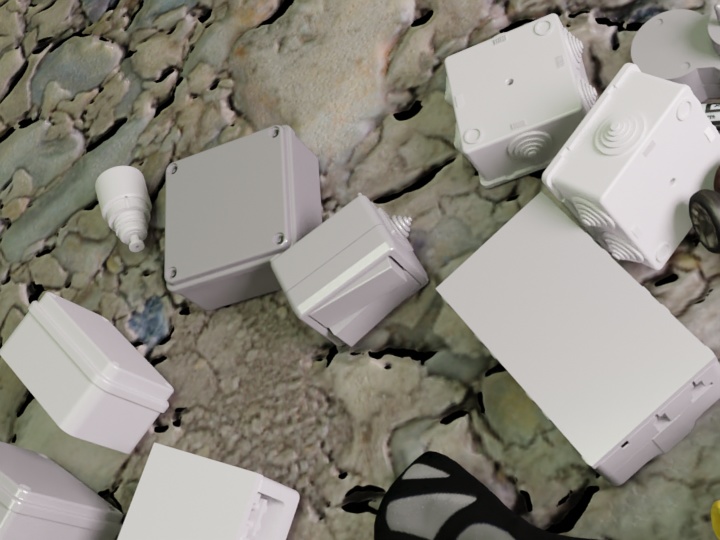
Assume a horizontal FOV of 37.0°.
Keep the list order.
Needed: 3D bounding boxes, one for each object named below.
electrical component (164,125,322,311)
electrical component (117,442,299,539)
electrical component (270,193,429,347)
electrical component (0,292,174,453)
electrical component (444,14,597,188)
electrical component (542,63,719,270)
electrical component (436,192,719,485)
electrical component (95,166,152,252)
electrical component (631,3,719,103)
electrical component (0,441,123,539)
[{"bbox_3d":[-0.086,-0.038,0.796,0.109,0.056,0.108,-17,60,22],"label":"electrical component"},{"bbox_3d":[-0.109,0.199,0.692,0.089,0.062,0.150,9,72,32],"label":"electrical component"},{"bbox_3d":[0.000,0.000,0.727,0.096,0.062,0.061,-36,55,9],"label":"electrical component"},{"bbox_3d":[-0.201,0.074,0.793,0.113,0.078,0.057,38,91,36],"label":"electrical component"},{"bbox_3d":[0.109,-0.116,0.730,0.100,0.048,0.099,-19,59,20],"label":"electrical component"},{"bbox_3d":[0.169,-0.059,0.640,0.099,0.100,0.048,-53,41,-3],"label":"electrical component"},{"bbox_3d":[0.130,0.040,0.636,0.089,0.062,0.150,-43,54,5],"label":"electrical component"},{"bbox_3d":[-0.188,-0.048,0.867,0.040,0.040,0.078,-31,56,13],"label":"electrical component"},{"bbox_3d":[0.235,-0.142,0.657,0.138,0.074,0.052,0,67,29],"label":"electrical component"},{"bbox_3d":[-0.241,0.165,0.753,0.109,0.109,0.056,24,83,35],"label":"electrical component"}]
